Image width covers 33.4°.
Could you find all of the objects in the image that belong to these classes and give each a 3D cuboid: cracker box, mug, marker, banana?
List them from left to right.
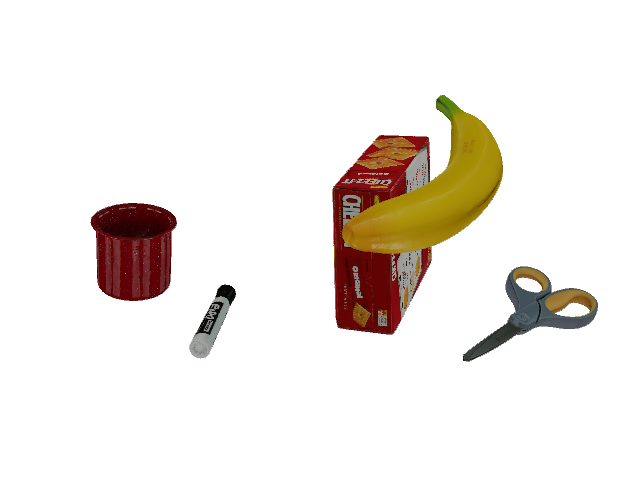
[{"bbox_3d":[-0.215,0.010,1.190,0.093,0.081,0.117,-19,35,-39],"label":"mug"},{"bbox_3d":[-0.099,0.073,1.002,0.020,0.020,0.121,0,23,8],"label":"marker"},{"bbox_3d":[0.072,-0.014,1.200,0.072,0.164,0.213,3,21,17],"label":"cracker box"},{"bbox_3d":[0.079,-0.036,0.704,0.070,0.037,0.197,18,36,15],"label":"banana"}]

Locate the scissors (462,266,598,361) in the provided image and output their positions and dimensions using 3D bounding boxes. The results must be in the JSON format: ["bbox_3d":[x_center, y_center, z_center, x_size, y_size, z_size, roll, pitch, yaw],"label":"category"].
[{"bbox_3d":[0.171,0.062,0.964,0.201,0.016,0.096,-8,37,-38],"label":"scissors"}]
